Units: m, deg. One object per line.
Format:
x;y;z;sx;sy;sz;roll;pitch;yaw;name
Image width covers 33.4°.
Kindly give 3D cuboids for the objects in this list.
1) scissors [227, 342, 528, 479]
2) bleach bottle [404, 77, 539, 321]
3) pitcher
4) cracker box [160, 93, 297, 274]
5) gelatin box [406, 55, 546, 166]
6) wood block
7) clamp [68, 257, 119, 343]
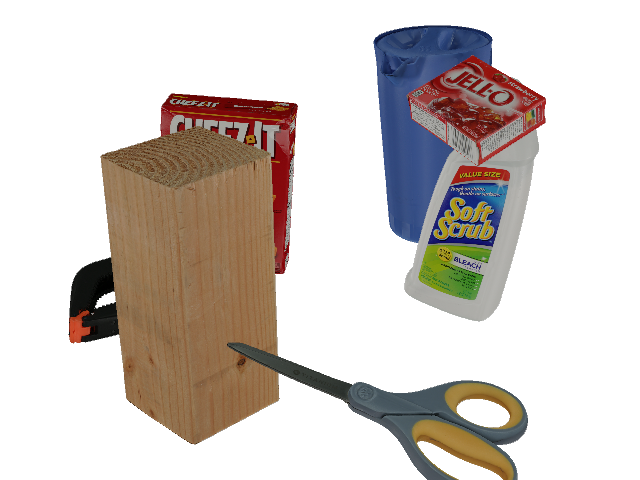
0.045;0.095;0.681;0.202;0.016;0.096;32;45;26;scissors
0.151;-0.044;1.044;0.103;0.251;0.068;22;37;21;bleach bottle
0.139;-0.127;1.255;0.149;0.243;0.145;-4;26;-2;pitcher
-0.118;-0.068;1.345;0.164;0.214;0.072;5;22;2;cracker box
0.125;-0.108;0.864;0.073;0.030;0.089;-32;48;-18;gelatin box
-0.093;0.032;0.793;0.090;0.206;0.090;-23;33;-38;wood block
-0.180;0.031;1.031;0.165;0.036;0.209;26;37;23;clamp
